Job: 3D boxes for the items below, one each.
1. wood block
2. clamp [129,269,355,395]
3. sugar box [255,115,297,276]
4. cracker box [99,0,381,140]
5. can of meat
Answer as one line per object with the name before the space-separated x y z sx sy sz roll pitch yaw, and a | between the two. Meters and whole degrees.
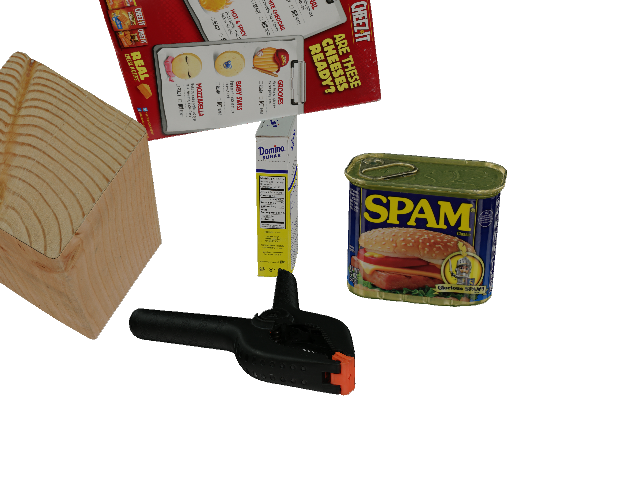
wood block | -0.163 -0.017 0.667 0.090 0.090 0.206 32 -17 4
clamp | -0.034 0.073 0.876 0.164 0.036 0.210 -20 26 -40
sugar box | -0.051 -0.054 1.260 0.048 0.176 0.093 0 23 5
cracker box | -0.066 -0.182 0.900 0.213 0.164 0.072 -11 44 0
can of meat | 0.067 -0.007 0.697 0.102 0.084 0.057 6 24 12
